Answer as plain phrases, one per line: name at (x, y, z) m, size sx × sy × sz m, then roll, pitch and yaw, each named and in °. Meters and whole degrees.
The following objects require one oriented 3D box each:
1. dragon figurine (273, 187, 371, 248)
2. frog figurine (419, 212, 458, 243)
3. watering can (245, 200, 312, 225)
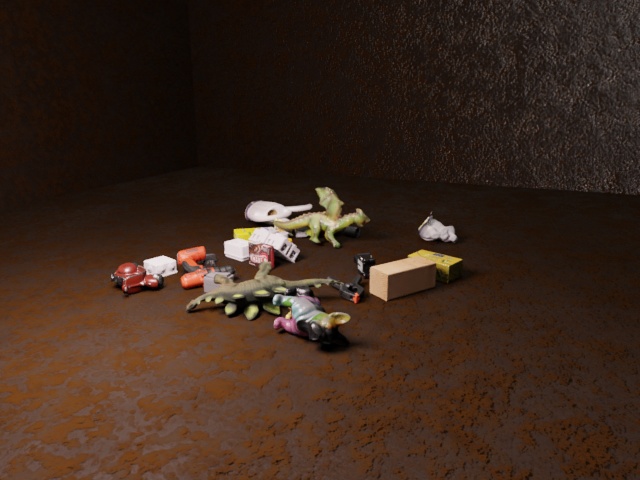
dragon figurine at (0.007, -0.109, 2.163) m, size 0.411 × 0.239 × 0.123 m, roll 16°, pitch 18°, yaw 10°
frog figurine at (0.512, -0.031, 2.224) m, size 0.160 × 0.121 × 0.138 m, roll 39°, pitch 14°, yaw 7°
watering can at (-0.221, -0.141, 2.555) m, size 0.225 × 0.103 × 0.351 m, roll 13°, pitch 21°, yaw 41°
